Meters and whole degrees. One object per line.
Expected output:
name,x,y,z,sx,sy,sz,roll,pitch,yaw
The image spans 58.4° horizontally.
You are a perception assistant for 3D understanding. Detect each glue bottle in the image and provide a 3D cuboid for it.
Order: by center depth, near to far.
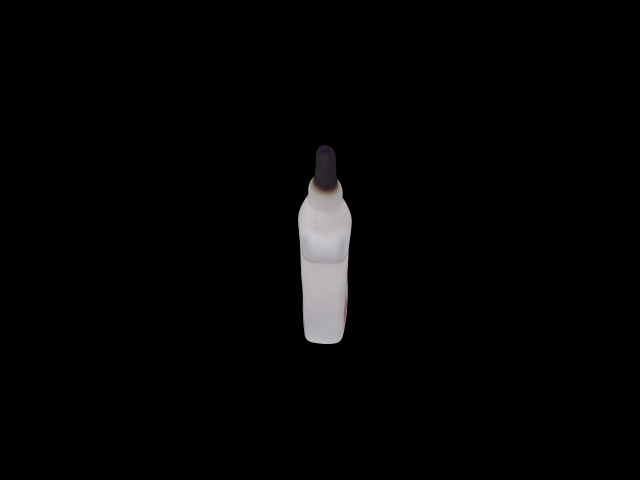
glue bottle,0.004,0.001,0.400,0.037,0.173,0.078,0,53,0
